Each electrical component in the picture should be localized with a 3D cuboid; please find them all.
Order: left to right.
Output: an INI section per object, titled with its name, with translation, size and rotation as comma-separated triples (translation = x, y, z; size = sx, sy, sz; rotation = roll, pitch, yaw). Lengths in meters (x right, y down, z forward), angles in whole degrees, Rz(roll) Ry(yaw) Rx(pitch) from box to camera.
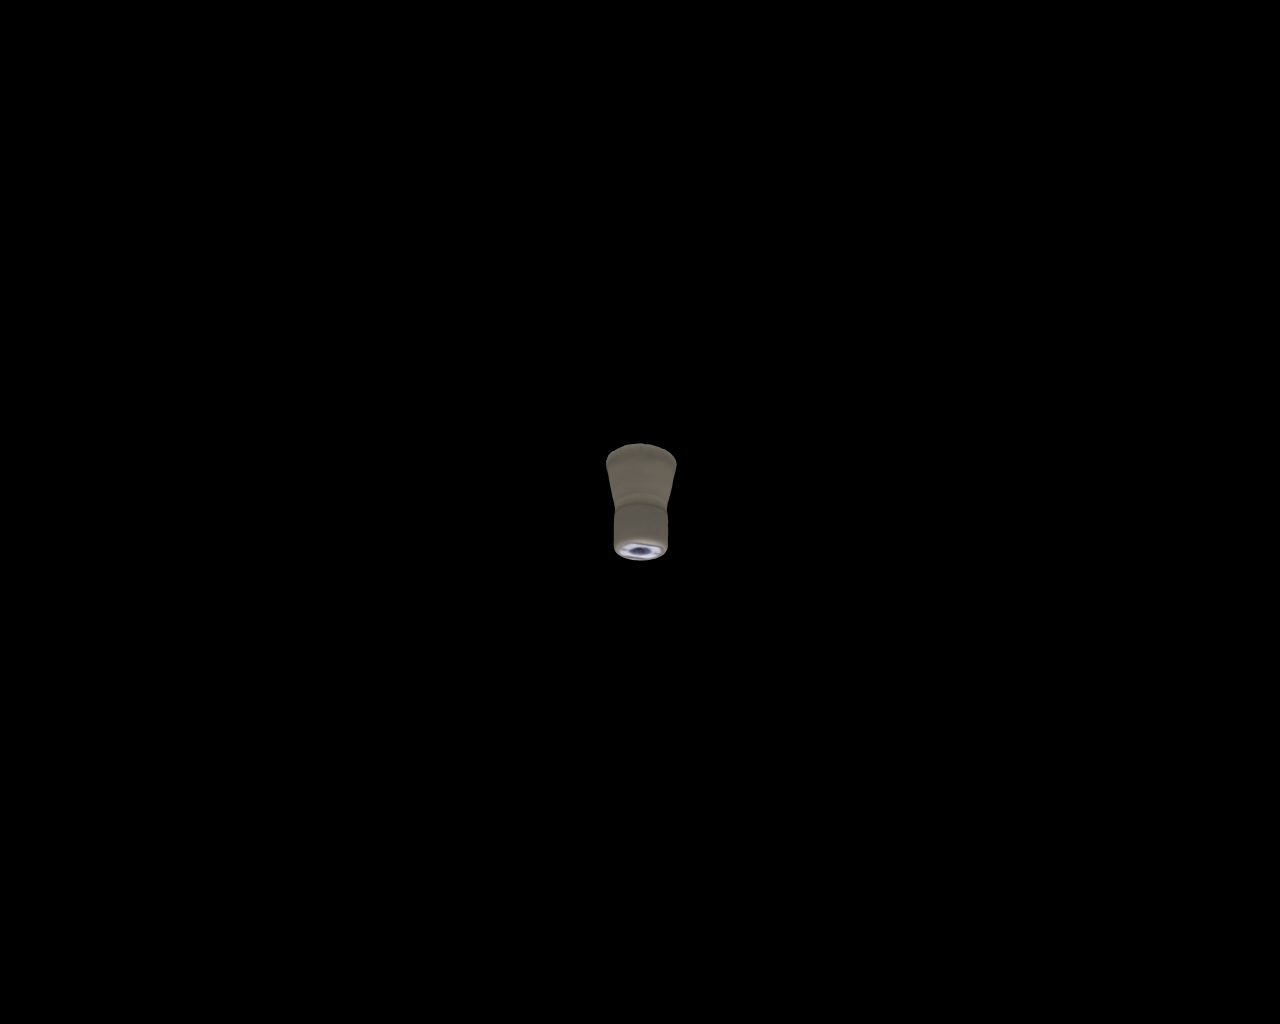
[electrical component]
translation = 0.001, -0.003, 0.650
size = 0.044, 0.065, 0.044
rotation = 0, -26, 0
